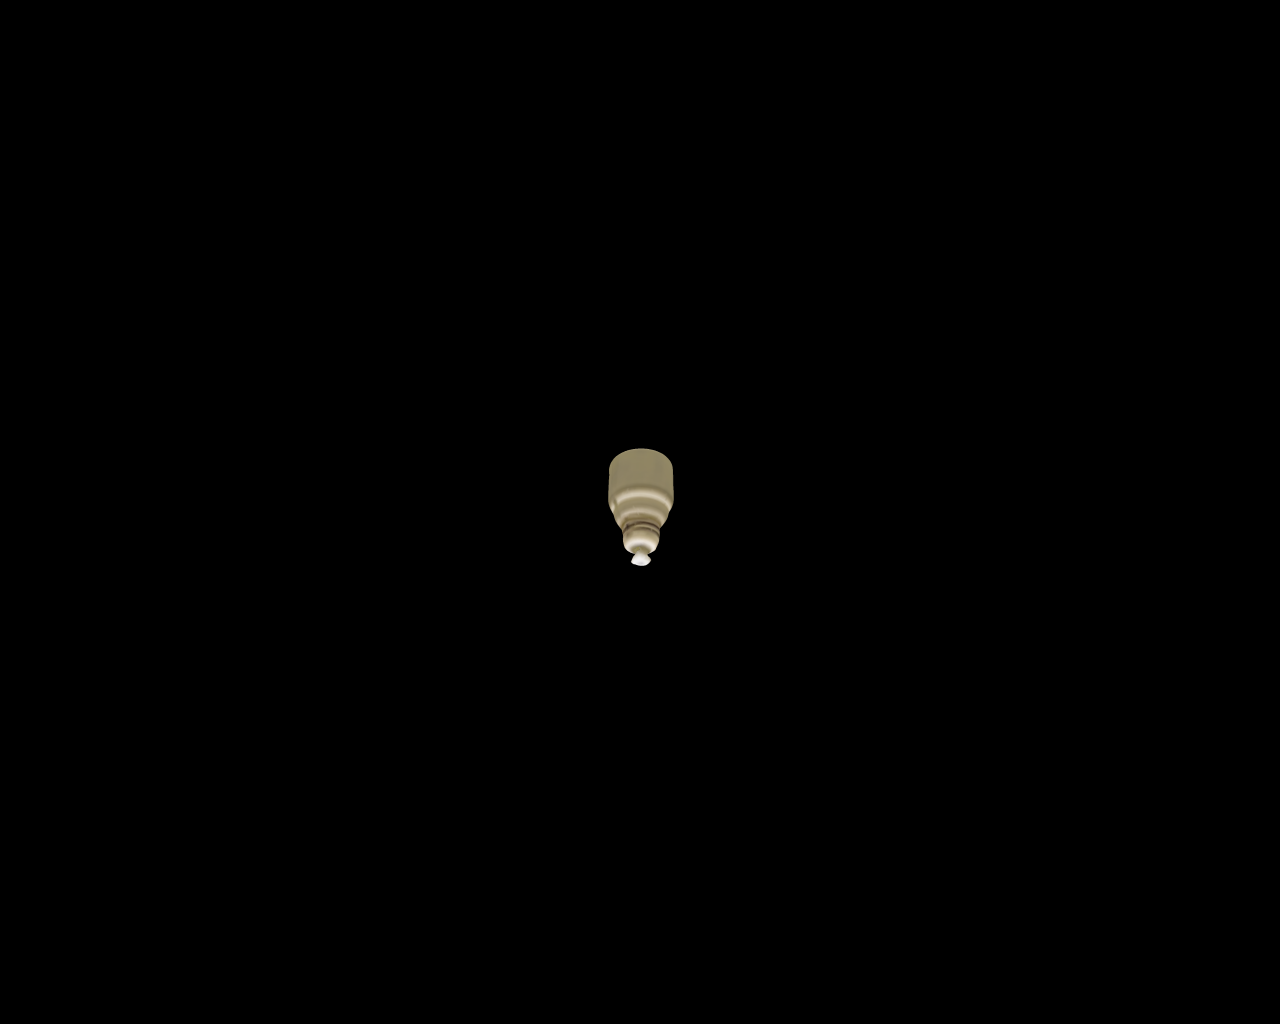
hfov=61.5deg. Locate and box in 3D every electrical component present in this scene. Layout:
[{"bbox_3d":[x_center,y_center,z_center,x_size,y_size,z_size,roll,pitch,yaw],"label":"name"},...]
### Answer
[{"bbox_3d":[0.001,-0.003,0.650,0.040,0.078,0.040,0,-33,0],"label":"electrical component"}]
